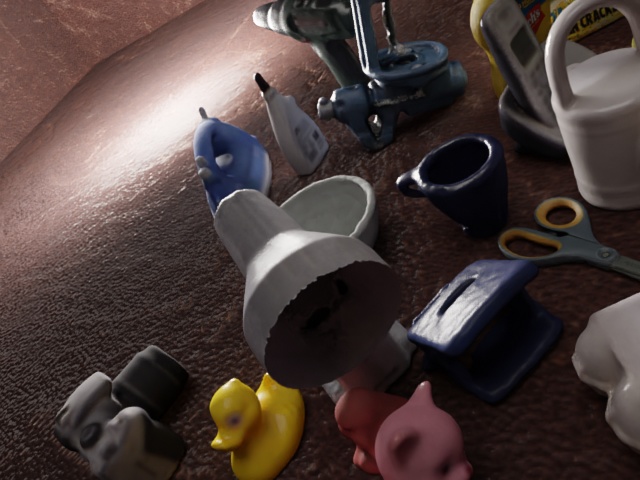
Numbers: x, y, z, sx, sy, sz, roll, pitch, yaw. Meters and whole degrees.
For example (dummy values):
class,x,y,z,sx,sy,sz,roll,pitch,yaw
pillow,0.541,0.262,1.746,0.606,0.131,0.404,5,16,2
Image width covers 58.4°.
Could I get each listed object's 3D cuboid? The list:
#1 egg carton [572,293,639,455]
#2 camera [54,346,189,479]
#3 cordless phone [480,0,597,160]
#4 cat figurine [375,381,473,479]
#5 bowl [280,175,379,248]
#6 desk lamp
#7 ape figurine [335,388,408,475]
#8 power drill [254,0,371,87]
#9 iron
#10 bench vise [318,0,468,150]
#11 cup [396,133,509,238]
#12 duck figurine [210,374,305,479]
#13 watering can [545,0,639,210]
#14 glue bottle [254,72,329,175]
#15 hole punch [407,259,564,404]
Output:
class,x,y,z,sx,sy,sz,roll,pitch,yaw
egg carton,0.252,0.077,0.378,0.150,0.070,0.107,-28,34,11
camera,-0.208,0.185,0.632,0.142,0.101,0.137,9,53,47
cordless phone,0.244,-0.195,0.621,0.093,0.185,0.148,7,52,47
cat figurine,0.061,0.169,0.392,0.128,0.118,0.067,-47,35,-17
bowl,0.006,0.002,0.691,0.167,0.075,0.167,-24,35,18
desk lamp,-0.004,0.058,0.502,0.118,0.214,0.202,-40,33,-6
ape figurine,0.043,0.149,0.457,0.076,0.092,0.077,-33,33,4
power drill,0.008,-0.321,0.973,0.228,0.209,0.076,7,52,46
iron,-0.160,-0.117,0.931,0.118,0.142,0.258,-28,34,12
bench vise,0.082,-0.245,0.799,0.207,0.220,0.121,-37,33,-2
cup,0.147,-0.046,0.605,0.117,0.095,0.092,-12,40,32
duck figurine,-0.066,0.165,0.541,0.077,0.086,0.105,-8,42,36
watering can,0.265,-0.126,0.506,0.101,0.195,0.172,-42,33,-9
glue bottle,-0.051,-0.187,0.891,0.037,0.174,0.078,-3,45,40
hole punch,0.129,0.065,0.485,0.109,0.091,0.100,-44,34,-12
